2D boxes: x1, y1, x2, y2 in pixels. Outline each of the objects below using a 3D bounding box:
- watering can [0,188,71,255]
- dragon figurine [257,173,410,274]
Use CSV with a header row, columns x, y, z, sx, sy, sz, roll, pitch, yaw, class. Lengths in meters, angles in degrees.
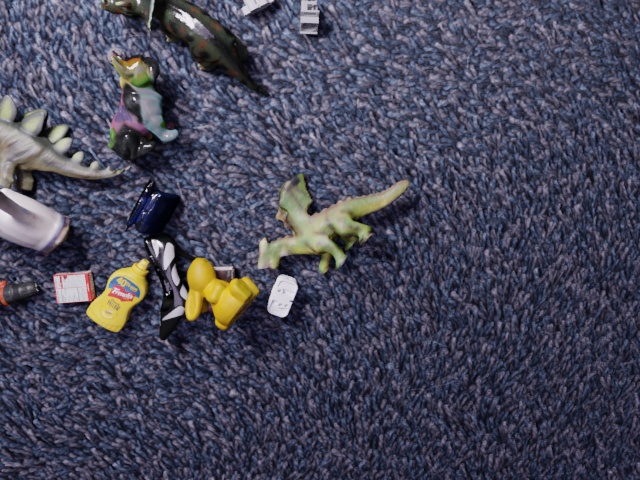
x,y,z,sx,sy,sz,roll,pitch,yaw,class
-0.660,-0.050,1.130,0.222,0.347,0.105,32,70,-34,watering can
0.004,-0.064,1.280,0.242,0.122,0.410,42,92,-2,dragon figurine
